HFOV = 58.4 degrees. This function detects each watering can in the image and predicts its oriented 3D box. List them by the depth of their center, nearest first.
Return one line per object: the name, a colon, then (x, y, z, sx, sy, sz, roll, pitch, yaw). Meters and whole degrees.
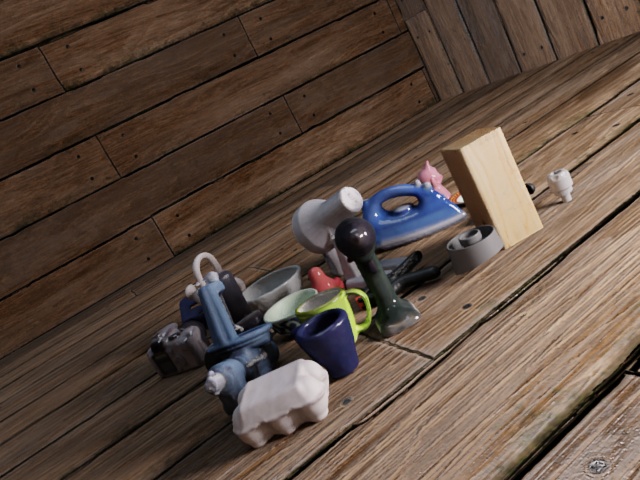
watering can: (-0.267, 0.125, 1.446, 0.172, 0.194, 0.101, -26, 13, 10)

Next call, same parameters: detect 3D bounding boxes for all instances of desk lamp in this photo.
desk lamp: (0.058, -0.006, 1.238, 0.202, 0.214, 0.118, -13, 20, 49)

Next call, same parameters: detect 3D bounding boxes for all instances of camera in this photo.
camera: (-0.315, 0.234, 1.334, 0.143, 0.101, 0.137, -21, 14, 28)

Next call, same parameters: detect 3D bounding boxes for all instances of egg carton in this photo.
egg carton: (-0.056, 0.238, 0.844, 0.150, 0.069, 0.107, -26, 13, 7)

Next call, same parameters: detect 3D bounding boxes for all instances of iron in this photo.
iron: (0.206, -0.076, 1.372, 0.257, 0.141, 0.119, -20, 15, 31)

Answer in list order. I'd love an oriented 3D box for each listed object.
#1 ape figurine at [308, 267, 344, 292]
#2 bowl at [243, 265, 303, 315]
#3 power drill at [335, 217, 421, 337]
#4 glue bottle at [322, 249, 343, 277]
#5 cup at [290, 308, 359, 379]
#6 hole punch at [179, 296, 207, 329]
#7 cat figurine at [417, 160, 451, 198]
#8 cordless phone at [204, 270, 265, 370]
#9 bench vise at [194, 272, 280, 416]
ape figurine: (0.006, 0.097, 1.218, 0.077, 0.092, 0.076, -25, 13, 13)
bowl: (-0.105, 0.131, 1.356, 0.167, 0.075, 0.167, -26, 13, 7)
power drill: (0.088, 0.051, 0.963, 0.075, 0.208, 0.229, -28, 13, 0)
glue bottle: (0.013, 0.005, 1.384, 0.037, 0.173, 0.078, -31, 13, -14)
cup: (0.010, 0.172, 0.910, 0.117, 0.095, 0.092, -16, 17, 42)
hole punch: (-0.322, 0.188, 1.550, 0.108, 0.091, 0.101, -28, 13, -1)
cat figurine: (0.300, -0.153, 1.533, 0.067, 0.118, 0.128, -26, 13, 10)
cordless phone: (-0.190, 0.166, 1.144, 0.148, 0.185, 0.094, -37, 16, -36)
bench vise: (-0.146, 0.166, 0.971, 0.121, 0.220, 0.207, -28, 13, 2)
